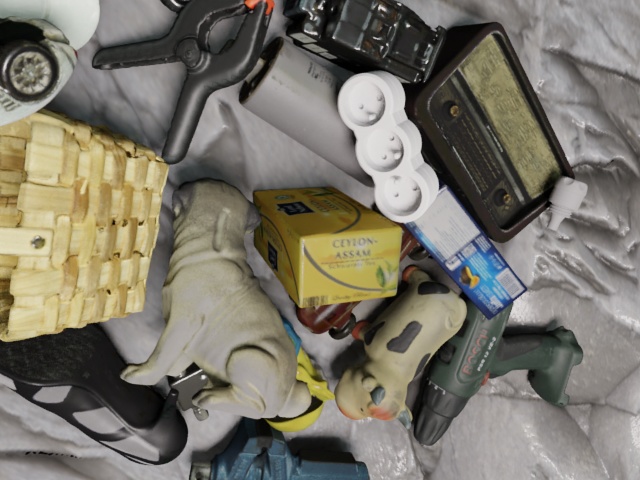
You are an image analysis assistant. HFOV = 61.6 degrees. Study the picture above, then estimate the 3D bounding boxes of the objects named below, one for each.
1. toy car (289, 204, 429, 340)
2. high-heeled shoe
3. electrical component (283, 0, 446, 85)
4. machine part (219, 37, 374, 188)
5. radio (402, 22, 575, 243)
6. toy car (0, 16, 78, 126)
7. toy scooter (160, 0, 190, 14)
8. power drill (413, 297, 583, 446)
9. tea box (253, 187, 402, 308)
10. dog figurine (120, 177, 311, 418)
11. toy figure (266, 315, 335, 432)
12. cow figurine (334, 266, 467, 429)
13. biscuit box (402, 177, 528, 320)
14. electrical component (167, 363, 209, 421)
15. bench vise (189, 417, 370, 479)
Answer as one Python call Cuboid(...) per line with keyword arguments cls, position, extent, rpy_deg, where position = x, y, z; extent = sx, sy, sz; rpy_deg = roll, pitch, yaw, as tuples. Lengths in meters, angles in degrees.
Cuboid(cls="toy car", position=(0.055, 0.032, 0.627), extent=(0.202, 0.053, 0.089), rpy_deg=(-43, 114, -2))
Cuboid(cls="high-heeled shoe", position=(-0.252, 0.163, 0.560), extent=(0.249, 0.086, 0.145), rpy_deg=(24, 129, -8))
Cuboid(cls="electrical component", position=(0.033, -0.198, 0.510), extent=(0.134, 0.115, 0.058), rpy_deg=(17, 98, -26))
Cuboid(cls="machine part", position=(0.008, -0.125, 0.544), extent=(0.243, 0.079, 0.079), rpy_deg=(30, 94, -25))
Cuboid(cls="radio", position=(0.184, -0.114, 0.615), extent=(0.131, 0.073, 0.229), rpy_deg=(-42, 116, -4))
Cuboid(cls="toy car", position=(-0.251, -0.085, 0.342), extent=(0.202, 0.074, 0.056), rpy_deg=(-44, 153, -27))
Cuboid(cls="toy scooter", position=(-0.152, -0.269, 0.421), extent=(0.184, 0.075, 0.135), rpy_deg=(13, 135, -28))
Cuboid(cls="power drill", position=(0.242, 0.179, 0.735), extent=(0.207, 0.086, 0.231), rpy_deg=(12, 100, -16))
Cuboid(cls="tea box", position=(-0.001, -0.002, 0.529), extent=(0.098, 0.170, 0.068), rpy_deg=(-5, 110, -21))
Cuboid(cls="dog figurine", position=(-0.070, 0.048, 0.486), extent=(0.172, 0.121, 0.190), rpy_deg=(19, 83, -6))
Cuboid(cls="toy figure", position=(-0.055, 0.139, 0.605), extent=(0.089, 0.082, 0.180), rpy_deg=(-31, 120, 4))
Cuboid(cls="cow figurine", position=(0.094, 0.132, 0.631), extent=(0.195, 0.127, 0.085), rpy_deg=(-46, 113, -4))
Cuboid(cls="biscuit box", position=(0.155, 0.007, 0.599), extent=(0.059, 0.063, 0.202), rpy_deg=(-41, 124, 9))
Cuboid(cls="electrical component", position=(-0.136, 0.161, 0.612), extent=(0.063, 0.021, 0.093), rpy_deg=(-24, 113, -12))
Cuboid(cls="bench vise", position=(-0.056, 0.339, 0.644), extent=(0.223, 0.129, 0.240), rpy_deg=(9, 95, -25))
